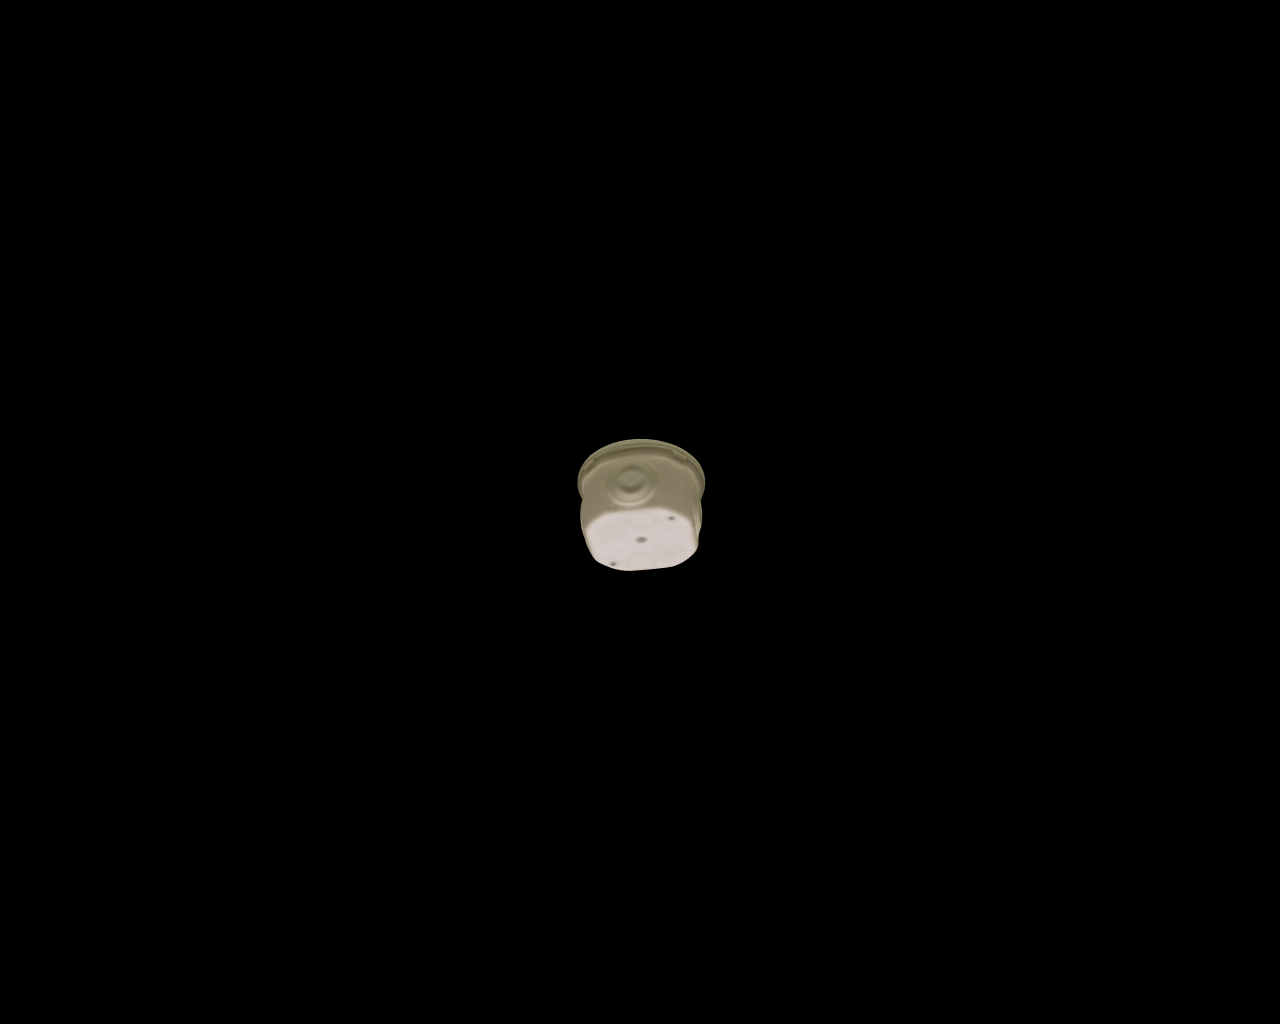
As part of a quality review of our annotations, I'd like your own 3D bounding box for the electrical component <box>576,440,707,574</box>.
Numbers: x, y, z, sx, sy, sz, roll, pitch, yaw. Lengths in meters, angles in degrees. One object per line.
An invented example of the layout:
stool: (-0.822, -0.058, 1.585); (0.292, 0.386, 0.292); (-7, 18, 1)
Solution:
electrical component: (0.001, -0.003, 0.650); (0.080, 0.051, 0.080); (0, -36, 0)
